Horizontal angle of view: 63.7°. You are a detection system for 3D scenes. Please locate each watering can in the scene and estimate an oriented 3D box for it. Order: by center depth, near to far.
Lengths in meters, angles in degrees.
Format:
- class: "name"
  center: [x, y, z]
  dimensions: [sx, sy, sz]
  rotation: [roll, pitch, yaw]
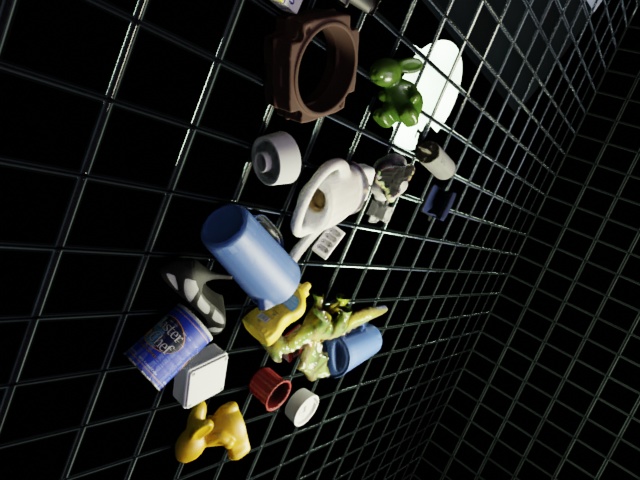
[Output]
- class: "watering can"
  center: [0.004, -0.063, 1.251]
  dimensions: [0.227, 0.105, 0.340]
  rotation: [-28, 149, -44]

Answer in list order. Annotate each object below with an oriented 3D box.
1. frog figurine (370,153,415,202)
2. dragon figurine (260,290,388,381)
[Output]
- class: "frog figurine"
  center: [0.193, -0.175, 1.445]
  dimensions: [0.160, 0.123, 0.136]
  rotation: [-83, -173, -82]
- class: "dragon figurine"
  center: [0.019, 0.277, 1.447]
  dimensions: [0.408, 0.123, 0.241]
  rotation: [13, 100, -36]
